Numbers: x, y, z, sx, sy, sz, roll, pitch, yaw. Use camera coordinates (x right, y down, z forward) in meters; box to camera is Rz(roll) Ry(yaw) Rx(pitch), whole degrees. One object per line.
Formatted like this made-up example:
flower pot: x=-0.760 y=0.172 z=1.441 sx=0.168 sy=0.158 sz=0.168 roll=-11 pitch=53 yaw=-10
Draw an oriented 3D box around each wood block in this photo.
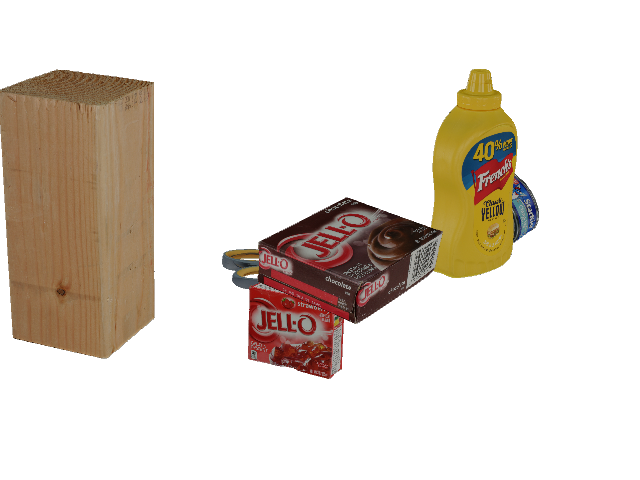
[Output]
wood block: x=-0.191 y=-0.023 z=0.855 sx=0.091 sy=0.206 sz=0.090 roll=10 pitch=22 yaw=16

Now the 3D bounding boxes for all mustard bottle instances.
mustard bottle: x=0.146 y=-0.066 z=1.010 sx=0.096 sy=0.192 sz=0.058 roll=-16 pitch=25 yaw=-38

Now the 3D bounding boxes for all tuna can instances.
tuna can: x=0.205 y=-0.039 z=1.216 sx=0.033 sy=0.086 sz=0.086 roll=-33 pitch=15 yaw=-25

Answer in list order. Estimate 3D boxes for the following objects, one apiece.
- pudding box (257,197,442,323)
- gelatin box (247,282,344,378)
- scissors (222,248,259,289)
pudding box: x=0.022 y=0.012 z=0.781 sx=0.090 sy=0.039 sz=0.113 roll=22 pitch=30 yaw=30
gelatin box: x=-0.023 y=0.080 z=0.977 sx=0.089 sy=0.073 sz=0.030 roll=11 pitch=19 yaw=25
scissors: x=-0.010 y=0.033 z=1.159 sx=0.202 sy=0.016 sz=0.096 roll=4 pitch=22 yaw=5
